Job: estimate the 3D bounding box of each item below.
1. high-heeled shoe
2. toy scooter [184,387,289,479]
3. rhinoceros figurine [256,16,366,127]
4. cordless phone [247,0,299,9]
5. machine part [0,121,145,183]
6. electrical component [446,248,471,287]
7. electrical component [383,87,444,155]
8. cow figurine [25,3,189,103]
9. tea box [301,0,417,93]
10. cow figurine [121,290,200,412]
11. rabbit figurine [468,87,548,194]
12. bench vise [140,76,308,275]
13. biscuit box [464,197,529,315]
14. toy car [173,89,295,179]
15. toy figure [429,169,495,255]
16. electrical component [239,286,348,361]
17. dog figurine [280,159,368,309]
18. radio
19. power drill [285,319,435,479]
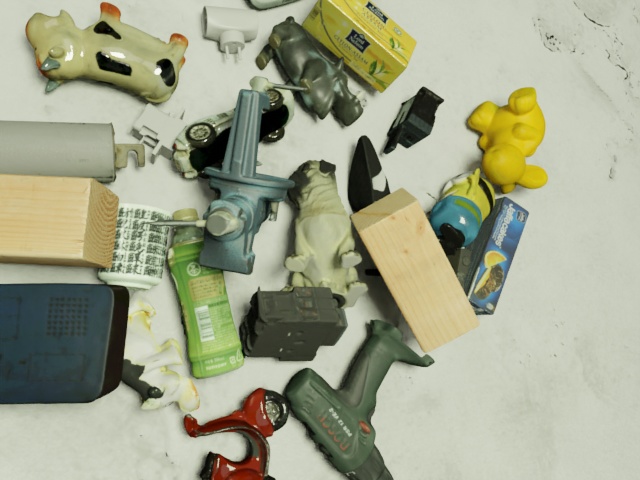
[{"bbox_3d":[0.127,-0.042,0.846,0.145,0.086,0.248,-2,88,-23],"label":"high-heeled shoe"},{"bbox_3d":[-0.116,0.282,0.696,0.135,0.075,0.184,12,73,-20],"label":"toy scooter"},{"bbox_3d":[-0.011,-0.254,0.835,0.190,0.073,0.112,49,55,-4],"label":"rhinoceros figurine"},{"bbox_3d":[-0.043,-0.436,0.789,0.146,0.184,0.088,-27,88,-23],"label":"cordless phone"},{"bbox_3d":[-0.345,-0.109,0.668,0.243,0.079,0.079,-3,82,-21],"label":"machine part"},{"bbox_3d":[0.221,0.038,0.878,0.021,0.063,0.094,19,73,-18],"label":"electrical component"},{"bbox_3d":[0.150,-0.185,0.882,0.048,0.075,0.119,29,67,-15],"label":"electrical component"},{"bbox_3d":[-0.286,-0.242,0.715,0.195,0.085,0.127,18,69,-19],"label":"cow figurine"},{"bbox_3d":[0.066,-0.329,0.861,0.169,0.068,0.098,34,47,-13],"label":"tea box"},{"bbox_3d":[-0.223,0.156,0.677,0.098,0.068,0.167,-29,89,-18],"label":"cow figurine"},{"bbox_3d":[0.319,-0.150,0.920,0.162,0.122,0.173,61,40,-29],"label":"rabbit figurine"},{"bbox_3d":[-0.098,-0.086,0.675,0.129,0.223,0.240,12,99,14],"label":"bench vise"},{"bbox_3d":[0.284,0.026,0.906,0.059,0.063,0.202,31,72,-15],"label":"biscuit box"},{"bbox_3d":[-0.120,-0.155,0.766,0.202,0.073,0.056,-34,59,-23],"label":"toy car"},{"bbox_3d":[0.228,-0.041,0.869,0.089,0.082,0.180,57,40,-22],"label":"toy figure"},{"bbox_3d":[-0.034,0.115,0.730,0.134,0.114,0.058,3,52,-19],"label":"electrical component"},{"bbox_3d":[0.002,-0.004,0.793,0.121,0.172,0.191,3,48,-8],"label":"dog figurine"},{"bbox_3d":[-0.340,0.114,0.603,0.230,0.073,0.131,0,82,-3],"label":"radio"},{"bbox_3d":[0.077,0.237,0.785,0.232,0.086,0.207,43,76,-7],"label":"power drill"}]
